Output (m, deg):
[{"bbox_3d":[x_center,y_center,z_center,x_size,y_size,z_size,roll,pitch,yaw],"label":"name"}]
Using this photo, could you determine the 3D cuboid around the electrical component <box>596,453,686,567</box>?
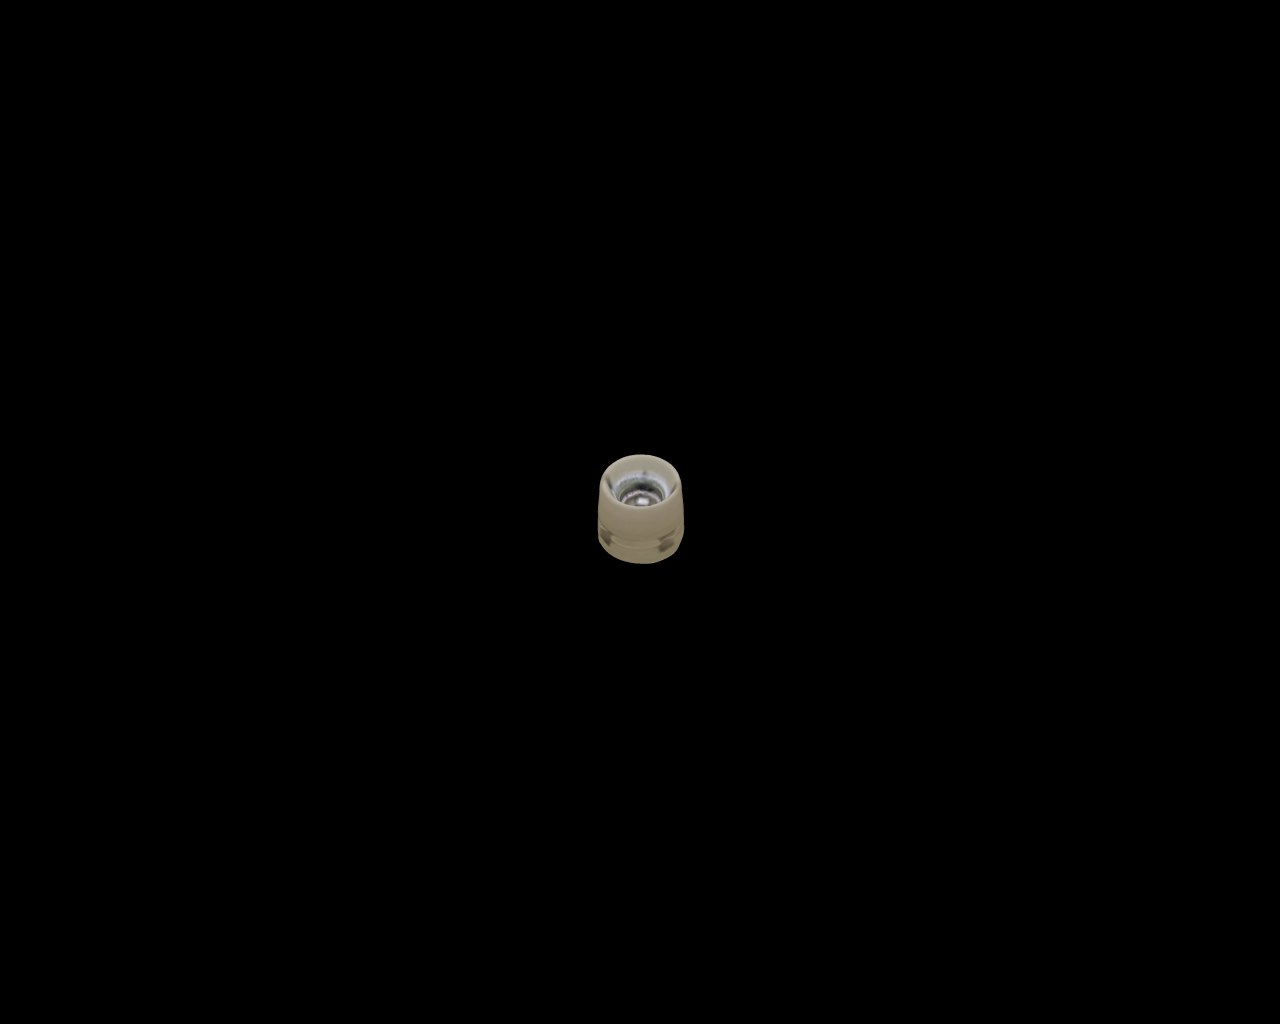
[{"bbox_3d":[0.001,-0.003,0.650,0.055,0.055,0.047,0,-45,0],"label":"electrical component"}]
